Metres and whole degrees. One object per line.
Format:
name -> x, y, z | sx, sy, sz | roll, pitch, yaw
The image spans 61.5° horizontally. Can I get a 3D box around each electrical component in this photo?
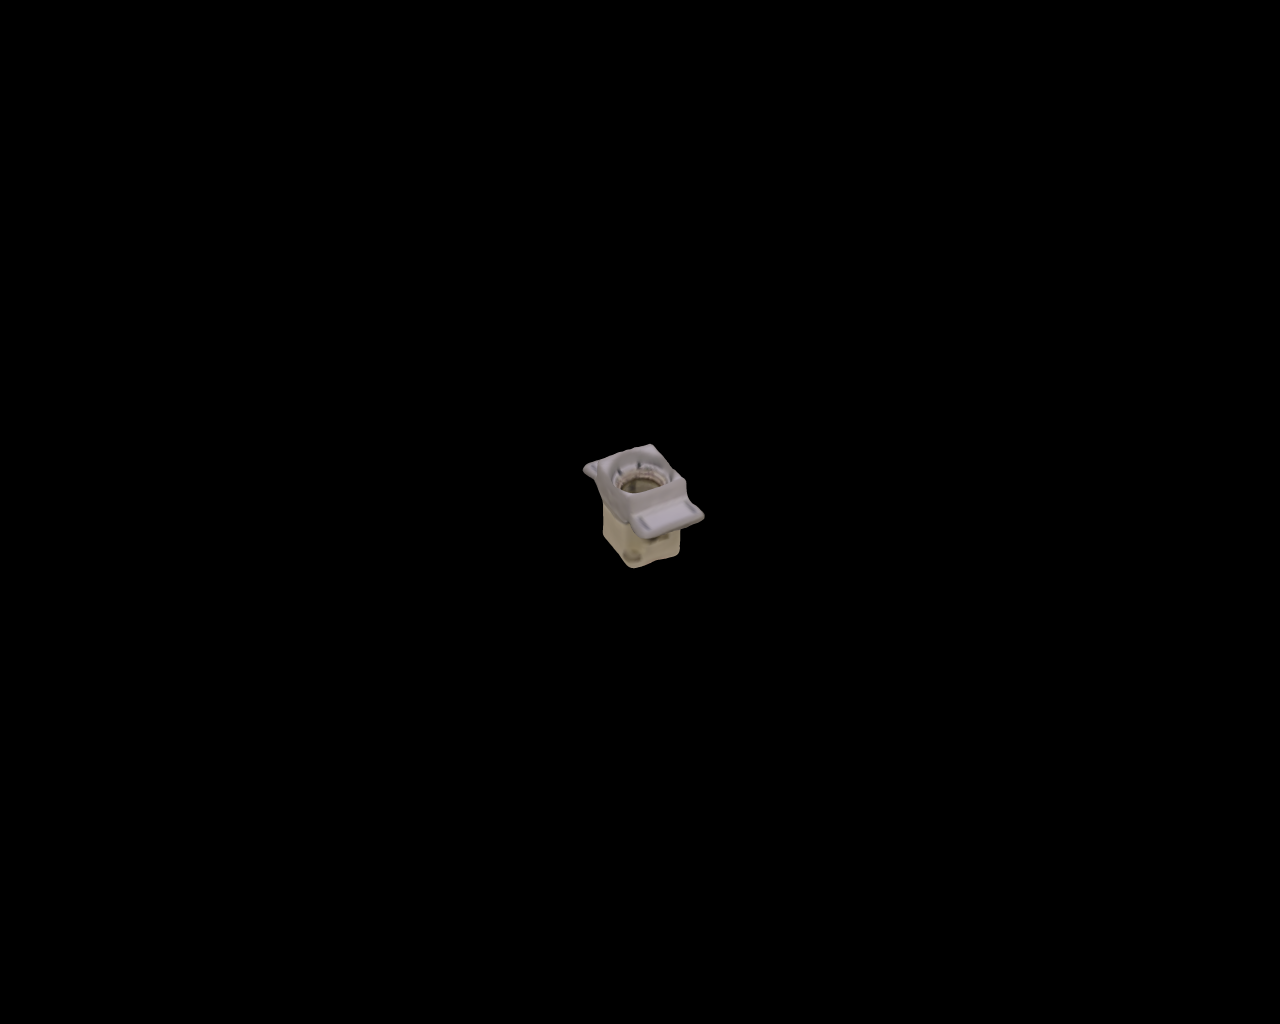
electrical component -> 0.001, -0.003, 0.650 | 0.042, 0.063, 0.081 | -17, 41, -21
